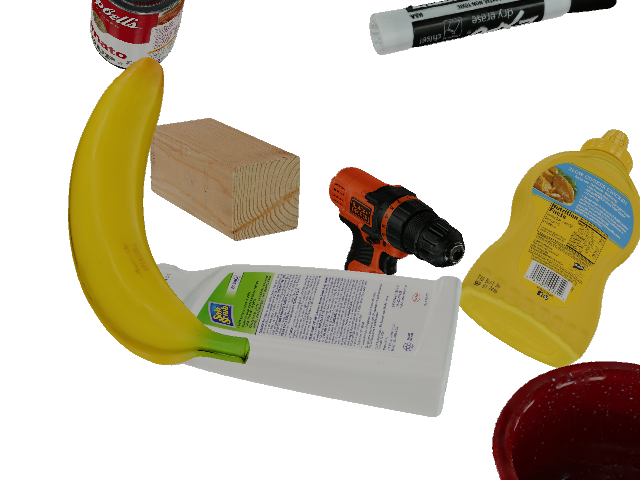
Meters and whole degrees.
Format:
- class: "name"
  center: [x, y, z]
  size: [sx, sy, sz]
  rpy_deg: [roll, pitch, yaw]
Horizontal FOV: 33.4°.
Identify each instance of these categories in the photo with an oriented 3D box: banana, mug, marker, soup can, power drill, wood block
- class: "banana"
  center: [-0.093, -0.012, 0.538]
  size: [0.069, 0.198, 0.037]
  rpy_deg: [-12, -32, -14]
- class: "mug"
  center: [0.117, 0.105, 0.379]
  size: [0.117, 0.081, 0.093]
  rpy_deg: [5, 37, 8]
- class: "marker"
  center: [0.083, -0.106, 0.493]
  size: [0.121, 0.020, 0.020]
  rpy_deg: [-13, 2, -9]
- class: "soup can"
  center: [-0.137, -0.178, 0.797]
  size: [0.068, 0.068, 0.102]
  rpy_deg: [0, -15, -14]
- class: "power drill"
  center: [0.068, 0.037, 1.066]
  size: [0.057, 0.188, 0.185]
  rpy_deg: [-9, 29, -32]
- class: "wood block"
  center: [-0.119, -0.078, 1.284]
  size: [0.090, 0.090, 0.206]
  rpy_deg: [-12, 25, -33]

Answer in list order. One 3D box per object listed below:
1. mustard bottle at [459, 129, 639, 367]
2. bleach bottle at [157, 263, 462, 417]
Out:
- class: "mustard bottle"
  center: [0.183, -0.008, 0.784]
  size: [0.096, 0.191, 0.058]
  rpy_deg: [31, -25, 4]
- class: "bleach bottle"
  center: [-0.031, 0.055, 0.757]
  size: [0.251, 0.068, 0.102]
  rpy_deg: [10, 43, 7]
